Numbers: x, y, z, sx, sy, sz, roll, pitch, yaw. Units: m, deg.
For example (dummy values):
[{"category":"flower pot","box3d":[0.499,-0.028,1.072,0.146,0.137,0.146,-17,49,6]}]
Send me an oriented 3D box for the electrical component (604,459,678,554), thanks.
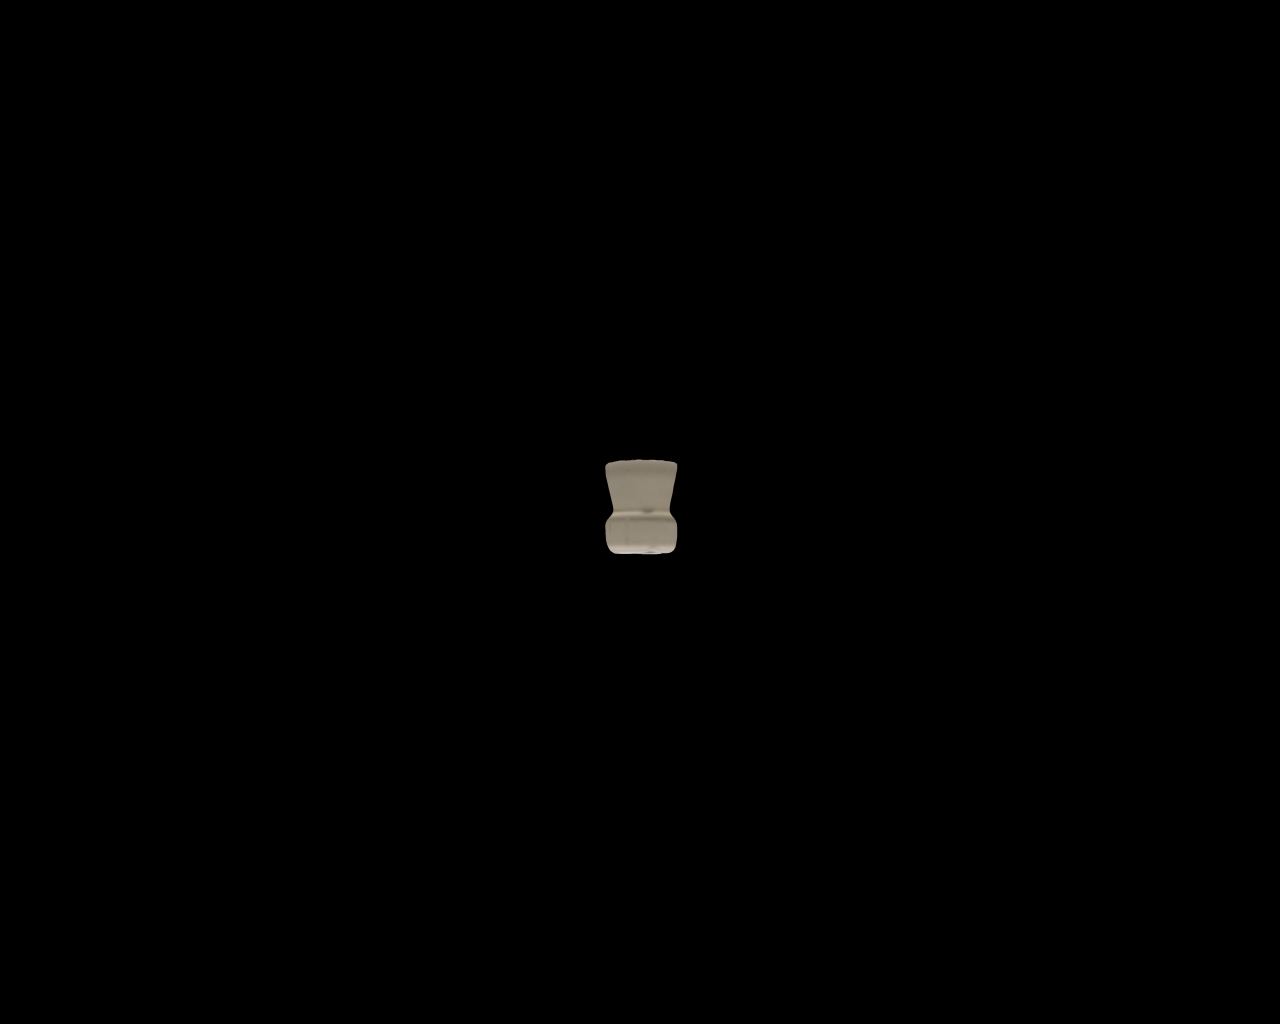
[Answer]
[{"category":"electrical component","box3d":[0.001,-0.003,0.650,0.045,0.055,0.045,0,-3,0]}]
